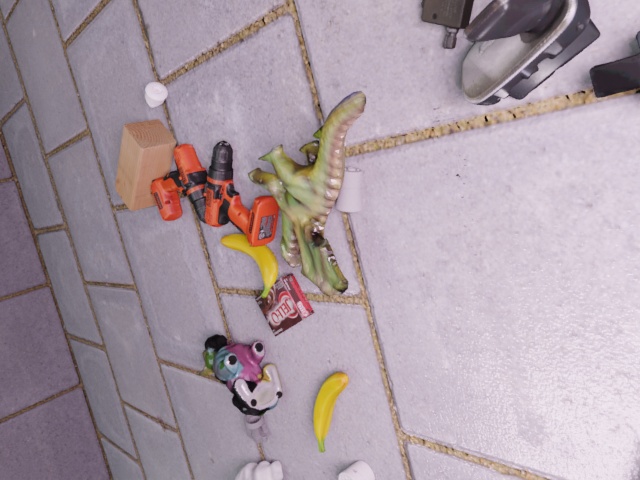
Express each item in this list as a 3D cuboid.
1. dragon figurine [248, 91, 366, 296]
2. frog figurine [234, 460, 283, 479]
[{"bbox_3d":[0.002,-0.038,0.765,0.407,0.123,0.243,-20,89,69],"label":"dragon figurine"},{"bbox_3d":[-0.140,0.594,1.252,0.139,0.121,0.159,37,94,43],"label":"frog figurine"}]
